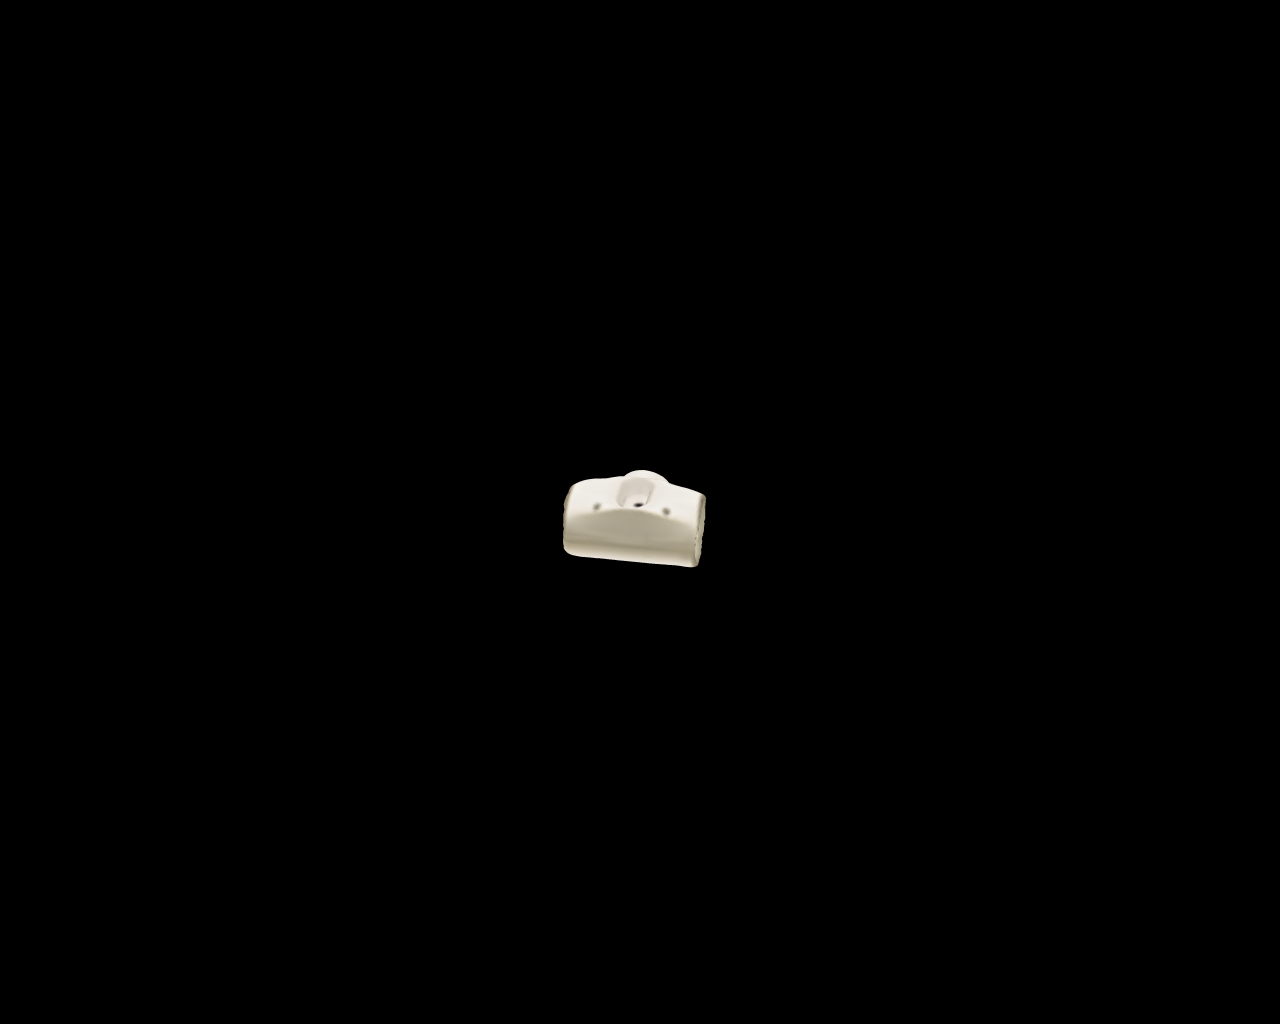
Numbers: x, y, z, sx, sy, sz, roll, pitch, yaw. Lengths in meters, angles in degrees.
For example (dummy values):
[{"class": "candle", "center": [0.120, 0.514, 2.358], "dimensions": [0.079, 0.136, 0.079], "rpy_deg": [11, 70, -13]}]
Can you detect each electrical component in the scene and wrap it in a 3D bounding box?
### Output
[{"class": "electrical component", "center": [0.001, -0.003, 0.650], "dimensions": [0.077, 0.043, 0.079], "rpy_deg": [6, 32, 9]}]
